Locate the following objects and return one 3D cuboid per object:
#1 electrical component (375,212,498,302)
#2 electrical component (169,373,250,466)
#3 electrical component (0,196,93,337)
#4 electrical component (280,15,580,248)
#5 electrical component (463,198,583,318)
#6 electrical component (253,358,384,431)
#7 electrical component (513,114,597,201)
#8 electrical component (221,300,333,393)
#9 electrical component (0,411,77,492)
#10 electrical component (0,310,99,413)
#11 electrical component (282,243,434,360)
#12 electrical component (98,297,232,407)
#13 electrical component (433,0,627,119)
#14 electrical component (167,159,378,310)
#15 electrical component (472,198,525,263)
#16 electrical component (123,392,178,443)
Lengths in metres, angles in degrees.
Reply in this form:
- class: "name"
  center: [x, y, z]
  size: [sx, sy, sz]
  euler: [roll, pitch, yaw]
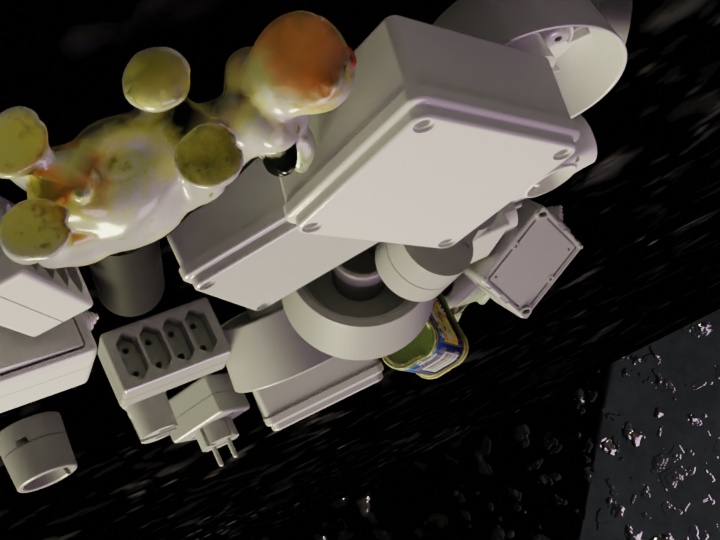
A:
- class: "electrical component"
  center: [0.066, -0.047, 0.695]
  size: [0.138, 0.052, 0.073]
  euler: [-56, -175, -38]
- class: "electrical component"
  center: [-0.138, 0.145, 1.009]
  size: [0.066, 0.076, 0.047]
  euler: [-34, 163, 24]
- class: "electrical component"
  center: [-0.190, 0.008, 0.536]
  size: [0.076, 0.047, 0.083]
  euler: [-28, 165, 2]
- class: "electrical component"
  center: [0.030, -0.063, 0.528]
  size: [0.109, 0.056, 0.109]
  euler: [5, 149, -38]
- class: "electrical component"
  center: [0.136, -0.019, 0.912]
  size: [0.062, 0.061, 0.096]
  euler: [40, 88, -31]
- class: "electrical component"
  center: [-0.045, 0.083, 0.936]
  size: [0.109, 0.056, 0.109]
  euler: [-26, -171, -7]
- class: "electrical component"
  center: [0.129, -0.088, 0.767]
  size: [0.077, 0.044, 0.079]
  euler: [-25, 164, -10]
- class: "electrical component"
  center: [-0.059, 0.043, 0.824]
  size: [0.108, 0.060, 0.108]
  euler: [-23, -173, 3]
- class: "electrical component"
  center: [-0.260, 0.147, 0.867]
  size: [0.055, 0.047, 0.055]
  euler: [-25, 164, -8]
- class: "electrical component"
  center: [-0.191, 0.037, 0.600]
  size: [0.096, 0.061, 0.061]
  euler: [-19, 162, -28]
- class: "electrical component"
  center: [0.000, 0.000, 0.726]
  size: [0.108, 0.108, 0.060]
  euler: [-24, 158, -14]
- class: "electrical component"
  center: [-0.147, 0.067, 0.797]
  size: [0.083, 0.047, 0.075]
  euler: [-20, 163, -24]
- class: "electrical component"
  center: [0.084, -0.113, 0.571]
  size: [0.099, 0.064, 0.099]
  euler: [-25, 165, -7]
- class: "electrical component"
  center: [-0.047, -0.030, 0.635]
  size: [0.109, 0.056, 0.109]
  euler: [-30, 164, 9]
- class: "electrical component"
  center: [0.100, -0.043, 0.857]
  size: [0.077, 0.047, 0.065]
  euler: [-23, 165, -17]
- class: "electrical component"
  center: [-0.179, 0.119, 0.914]
  size: [0.040, 0.046, 0.040]
  euler: [-25, 163, -8]
